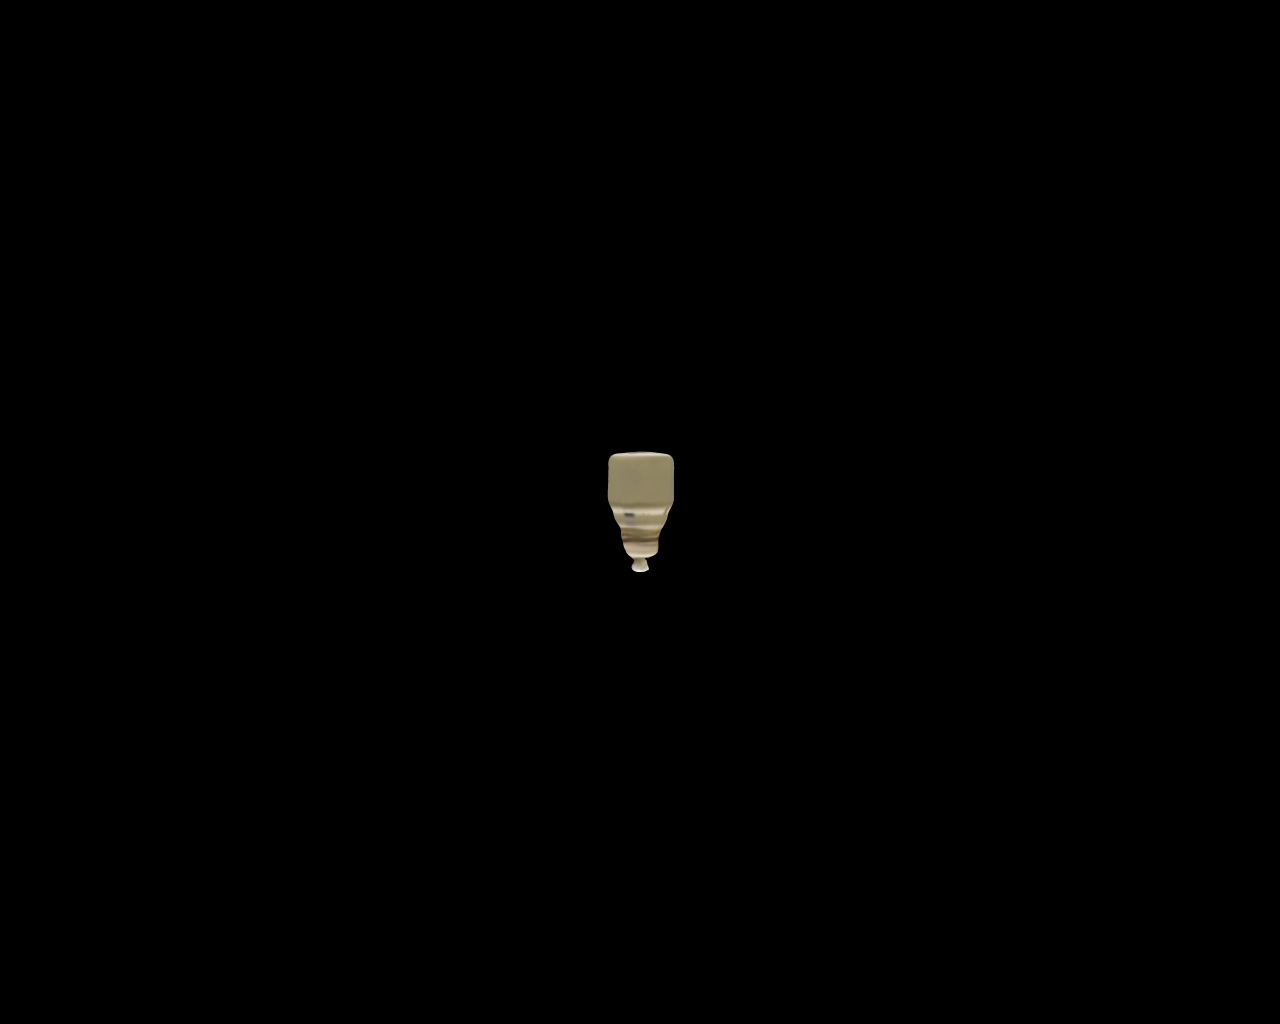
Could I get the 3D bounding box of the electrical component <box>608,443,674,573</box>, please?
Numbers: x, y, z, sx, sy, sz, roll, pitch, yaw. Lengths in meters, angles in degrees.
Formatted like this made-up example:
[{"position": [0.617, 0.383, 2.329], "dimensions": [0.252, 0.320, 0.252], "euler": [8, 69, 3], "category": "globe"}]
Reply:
[{"position": [0.001, -0.003, 0.650], "dimensions": [0.040, 0.078, 0.040], "euler": [0, 4, 0], "category": "electrical component"}]
